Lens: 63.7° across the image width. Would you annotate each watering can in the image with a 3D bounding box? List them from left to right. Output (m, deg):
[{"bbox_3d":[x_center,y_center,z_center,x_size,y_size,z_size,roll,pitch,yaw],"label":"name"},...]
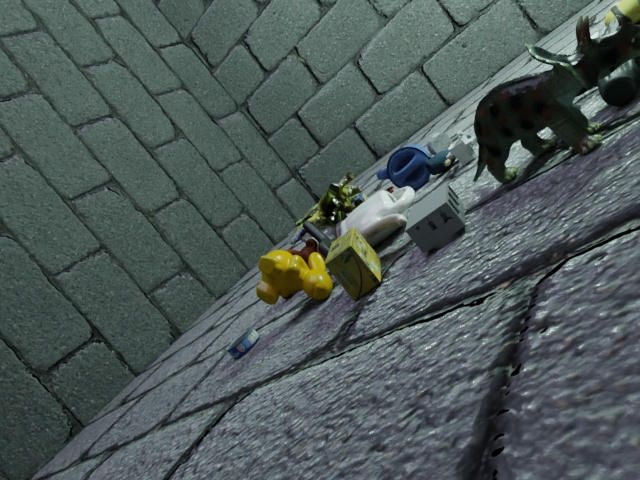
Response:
[{"bbox_3d":[0.132,-0.040,1.230,0.222,0.352,0.104,-39,96,18],"label":"watering can"}]

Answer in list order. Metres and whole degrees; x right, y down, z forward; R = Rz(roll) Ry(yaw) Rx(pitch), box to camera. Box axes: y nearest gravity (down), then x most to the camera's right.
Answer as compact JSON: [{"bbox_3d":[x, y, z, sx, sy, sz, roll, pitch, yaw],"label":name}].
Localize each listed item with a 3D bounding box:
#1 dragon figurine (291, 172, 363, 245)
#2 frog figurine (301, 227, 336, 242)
[{"bbox_3d":[0.005,-0.081,1.617,0.416,0.240,0.122,-37,94,-32],"label":"dragon figurine"},{"bbox_3d":[0.027,0.001,1.679,0.139,0.160,0.120,-23,122,-43],"label":"frog figurine"}]
